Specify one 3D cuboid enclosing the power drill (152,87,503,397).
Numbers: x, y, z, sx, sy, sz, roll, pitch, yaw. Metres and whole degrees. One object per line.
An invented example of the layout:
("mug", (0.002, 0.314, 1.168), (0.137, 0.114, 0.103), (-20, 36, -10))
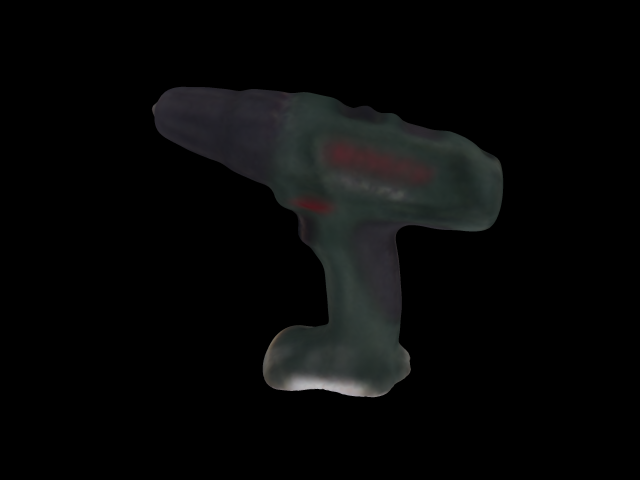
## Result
("power drill", (0.004, 0.001, 0.400), (0.229, 0.208, 0.075), (2, 24, 5))
